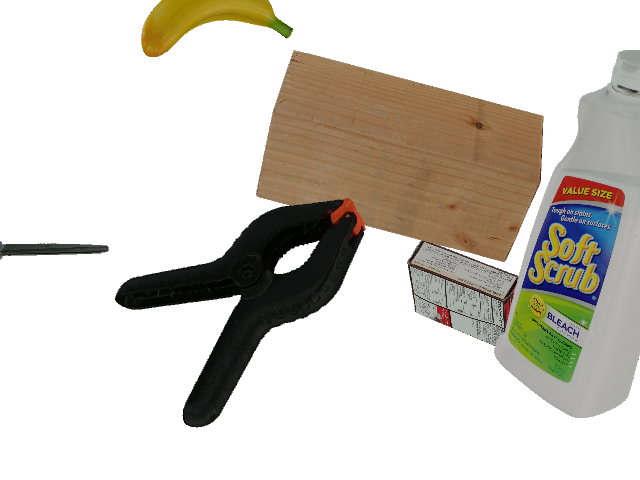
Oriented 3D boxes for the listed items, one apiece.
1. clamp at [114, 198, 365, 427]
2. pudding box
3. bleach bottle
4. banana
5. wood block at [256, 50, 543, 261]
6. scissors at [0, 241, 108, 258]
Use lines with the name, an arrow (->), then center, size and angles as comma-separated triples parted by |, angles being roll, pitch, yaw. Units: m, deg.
clamp -> -0.042, 0.039, 0.682 | 0.171, 0.120, 0.039 | -30, -28, 5
pudding box -> 0.147, 0.055, 1.089 | 0.114, 0.039, 0.090 | 20, -33, 25
bleach bottle -> 0.183, -0.007, 0.715 | 0.068, 0.251, 0.103 | -16, 36, -29
banana -> -0.106, -0.214, 1.009 | 0.070, 0.037, 0.197 | 46, 39, 19
wood block -> 0.063, -0.068, 0.847 | 0.206, 0.090, 0.090 | 15, 44, 0
scissors -> -0.285, 0.015, 0.872 | 0.202, 0.016, 0.096 | 5, 23, 5
